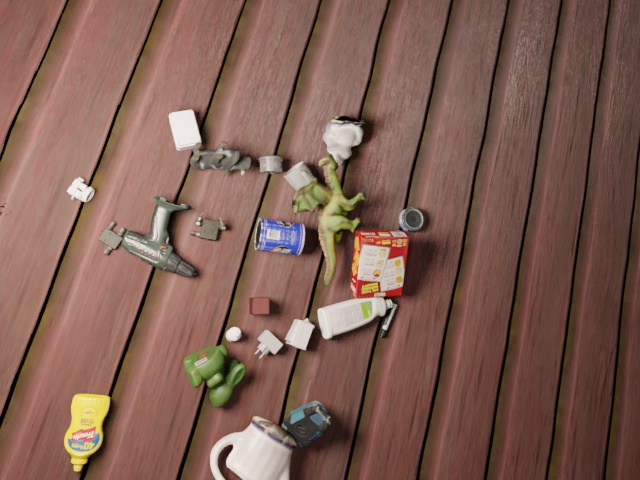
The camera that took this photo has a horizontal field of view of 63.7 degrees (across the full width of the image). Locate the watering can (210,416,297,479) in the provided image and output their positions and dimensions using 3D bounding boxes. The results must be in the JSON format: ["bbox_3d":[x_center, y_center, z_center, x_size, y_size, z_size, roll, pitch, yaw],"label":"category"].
[{"bbox_3d":[-0.145,0.663,1.493,0.347,0.103,0.227,34,73,-2],"label":"watering can"}]

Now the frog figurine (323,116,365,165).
[{"bbox_3d":[0.078,-0.339,1.759,0.138,0.125,0.156,-7,120,-27],"label":"frog figurine"}]

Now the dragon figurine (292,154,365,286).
[{"bbox_3d":[0.005,-0.082,1.629,0.241,0.121,0.416,27,71,-31],"label":"dragon figurine"}]
